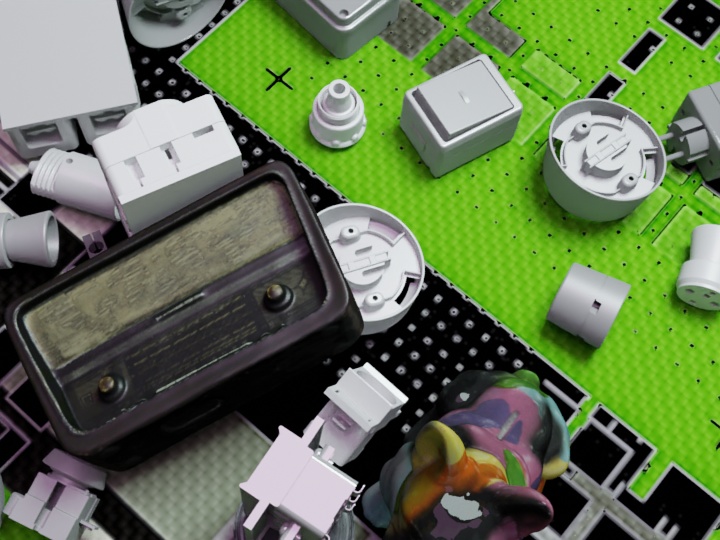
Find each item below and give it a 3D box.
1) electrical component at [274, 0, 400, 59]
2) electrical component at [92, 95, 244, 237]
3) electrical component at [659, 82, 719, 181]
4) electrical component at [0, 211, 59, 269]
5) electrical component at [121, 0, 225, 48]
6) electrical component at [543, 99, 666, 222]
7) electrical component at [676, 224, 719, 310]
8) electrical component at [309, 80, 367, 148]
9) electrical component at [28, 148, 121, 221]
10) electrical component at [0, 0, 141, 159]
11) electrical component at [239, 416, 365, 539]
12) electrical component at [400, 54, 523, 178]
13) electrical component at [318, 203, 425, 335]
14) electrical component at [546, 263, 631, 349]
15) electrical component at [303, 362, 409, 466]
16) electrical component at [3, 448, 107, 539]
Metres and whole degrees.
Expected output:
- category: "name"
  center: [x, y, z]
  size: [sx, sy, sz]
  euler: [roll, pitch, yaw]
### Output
- category: "electrical component"
  center: [-0.025, -0.251, 0.933]
  size: [0.078, 0.057, 0.113]
  euler: [-41, 75, -17]
- category: "electrical component"
  center: [-0.137, -0.061, 0.802]
  size: [0.089, 0.150, 0.061]
  euler: [-24, 72, -12]
- category: "electrical component"
  center: [0.281, -0.110, 0.896]
  size: [0.077, 0.047, 0.065]
  euler: [-19, 70, -10]
- category: "electrical component"
  center: [-0.267, -0.023, 0.839]
  size: [0.055, 0.045, 0.045]
  euler: [-2, 68, -3]
- category: "electrical component"
  center: [-0.157, -0.241, 0.903]
  size: [0.099, 0.099, 0.064]
  euler: [-22, 64, -11]
- category: "electrical component"
  center: [0.197, -0.090, 0.875]
  size: [0.099, 0.064, 0.099]
  euler: [1, 68, -2]
- category: "electrical component"
  center: [0.279, -0.002, 0.854]
  size: [0.045, 0.045, 0.055]
  euler: [21, 69, 6]
- category: "electrical component"
  center: [-0.018, -0.133, 0.884]
  size: [0.048, 0.062, 0.048]
  euler: [1, 68, -2]
- category: "electrical component"
  center: [-0.226, -0.071, 0.860]
  size: [0.081, 0.043, 0.043]
  euler: [17, 69, 4]
- category: "electrical component"
  center: [-0.250, -0.193, 0.898]
  size: [0.105, 0.060, 0.186]
  euler: [-13, 69, -7]
- category: "electrical component"
  center: [-0.039, 0.149, 0.701]
  size: [0.063, 0.121, 0.078]
  euler: [32, 71, 7]
- category: "electrical component"
  center: [0.089, -0.132, 0.889]
  size: [0.096, 0.061, 0.061]
  euler: [-28, 72, -13]
- category: "electrical component"
  center: [0.000, 0.000, 0.830]
  size: [0.099, 0.064, 0.099]
  euler: [1, 69, -2]
- category: "electrical component"
  center: [0.176, 0.026, 0.834]
  size: [0.047, 0.055, 0.055]
  euler: [27, 70, 12]
- category: "electrical component"
  center: [-0.005, 0.106, 0.784]
  size: [0.042, 0.081, 0.063]
  euler: [40, 101, 14]
- category: "electrical component"
  center: [-0.212, 0.161, 0.768]
  size: [0.066, 0.048, 0.055]
  euler: [24, 77, 7]
